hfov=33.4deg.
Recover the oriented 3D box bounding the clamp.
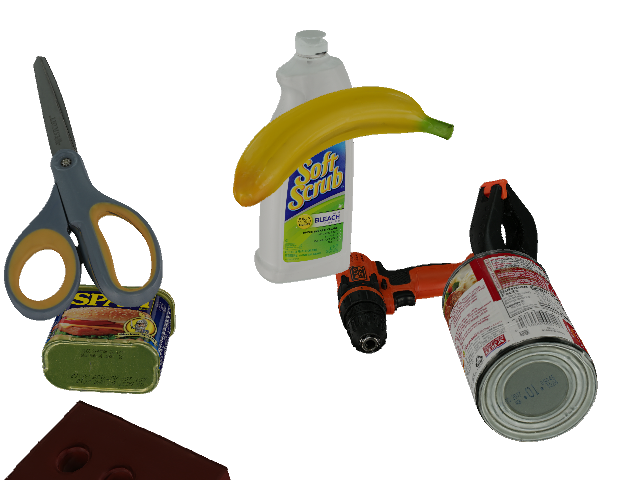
[{"bbox_3d":[0.175,0.031,1.017,0.120,0.171,0.039,-25,7,-43],"label":"clamp"}]

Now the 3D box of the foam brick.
[{"bbox_3d":[-0.079,0.111,0.430,0.078,0.051,0.052,18,44,24],"label":"foam brick"}]

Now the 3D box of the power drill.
[{"bbox_3d":[0.112,0.064,1.198,0.187,0.057,0.184,-3,28,-4],"label":"power drill"}]

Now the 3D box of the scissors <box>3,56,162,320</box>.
[{"bbox_3d":[-0.163,-0.029,0.630,0.096,0.202,0.016,-30,-31,-17],"label":"scissors"}]

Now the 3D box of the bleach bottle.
[{"bbox_3d":[-0.017,-0.084,1.071,0.102,0.251,0.068,-9,28,-17],"label":"bleach bottle"}]

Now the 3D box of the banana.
[{"bbox_3d":[0.006,-0.076,0.768,0.197,0.037,0.070,-22,42,-32],"label":"banana"}]

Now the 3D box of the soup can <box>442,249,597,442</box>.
[{"bbox_3d":[0.112,0.058,0.610,0.068,0.068,0.102,0,27,-5],"label":"soup can"}]

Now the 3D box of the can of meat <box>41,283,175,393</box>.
[{"bbox_3d":[-0.179,0.084,0.907,0.102,0.057,0.084,2,29,0],"label":"can of meat"}]
